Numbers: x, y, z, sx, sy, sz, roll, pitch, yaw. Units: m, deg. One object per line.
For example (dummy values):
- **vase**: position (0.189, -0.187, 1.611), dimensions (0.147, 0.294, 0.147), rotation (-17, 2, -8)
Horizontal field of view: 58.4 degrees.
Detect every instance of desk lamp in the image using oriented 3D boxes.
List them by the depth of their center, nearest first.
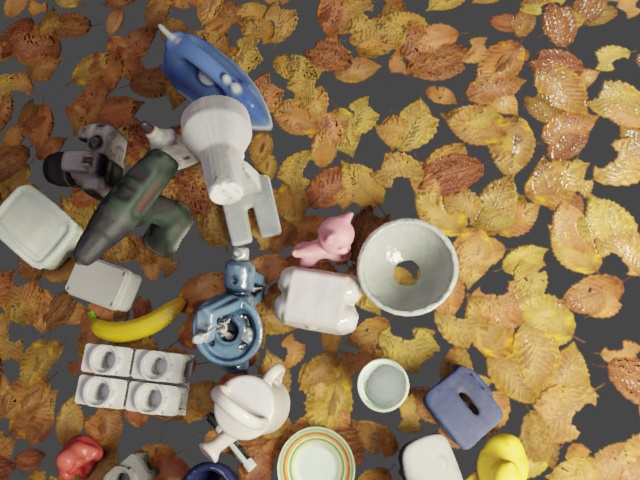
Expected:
- **desk lamp**: position (-0.151, -0.117, 0.994), dimensions (0.118, 0.214, 0.203), rotation (-17, 74, 5)

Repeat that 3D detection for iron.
- **iron**: position (-0.200, -0.311, 1.087), dimensions (0.258, 0.141, 0.119), rotation (38, 85, 16)

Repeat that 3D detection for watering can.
- **watering can**: position (-0.118, 0.271, 0.905), dimensions (0.100, 0.194, 0.173), rotation (15, 79, 13)

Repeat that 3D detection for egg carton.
- **egg carton**: position (-0.004, 0.105, 0.991), dimensions (0.150, 0.069, 0.107), rotation (7, 78, 11)

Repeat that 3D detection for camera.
- **camera**: position (-0.463, -0.155, 1.112), dimensions (0.136, 0.101, 0.143), rotation (3, 77, 10)

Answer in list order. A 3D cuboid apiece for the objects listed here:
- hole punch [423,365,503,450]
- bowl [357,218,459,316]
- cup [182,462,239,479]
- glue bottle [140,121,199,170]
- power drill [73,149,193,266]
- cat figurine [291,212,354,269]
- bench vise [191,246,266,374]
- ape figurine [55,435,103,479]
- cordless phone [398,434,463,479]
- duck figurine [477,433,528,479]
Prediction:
- **hole punch**: position (0.225, 0.260, 0.906), dimensions (0.101, 0.091, 0.108), rotation (-39, 74, -1)
- **bowl**: position (0.149, 0.051, 0.977), dimensions (0.167, 0.075, 0.167), rotation (-2, 76, 9)
- **cup**: position (-0.181, 0.404, 0.934), dimensions (0.117, 0.095, 0.092), rotation (3, 77, 10)
- **glue bottle**: position (-0.285, -0.178, 1.051), dimensions (0.078, 0.173, 0.037), rotation (-16, 74, 5)
- **power drill**: position (-0.310, -0.038, 1.003), dimensions (0.075, 0.208, 0.230), rotation (27, 82, 15)
- **cat figurine**: position (0.009, 0.004, 0.989), dimensions (0.127, 0.118, 0.067), rotation (-23, 74, 3)
- **bench vise**: position (-0.163, 0.110, 0.937), dimensions (0.121, 0.220, 0.207), rotation (-13, 75, 6)
- **ape figurine**: position (-0.420, 0.375, 0.981), dimensions (0.077, 0.092, 0.076), rotation (-17, 74, 5)
- **cordless phone**: position (0.168, 0.370, 0.839), dimensions (0.094, 0.185, 0.147), rotation (-20, 74, 4)
- **duck figurine**: position (0.283, 0.352, 0.877), dimensions (0.077, 0.086, 0.104), rotation (11, 79, 12)
